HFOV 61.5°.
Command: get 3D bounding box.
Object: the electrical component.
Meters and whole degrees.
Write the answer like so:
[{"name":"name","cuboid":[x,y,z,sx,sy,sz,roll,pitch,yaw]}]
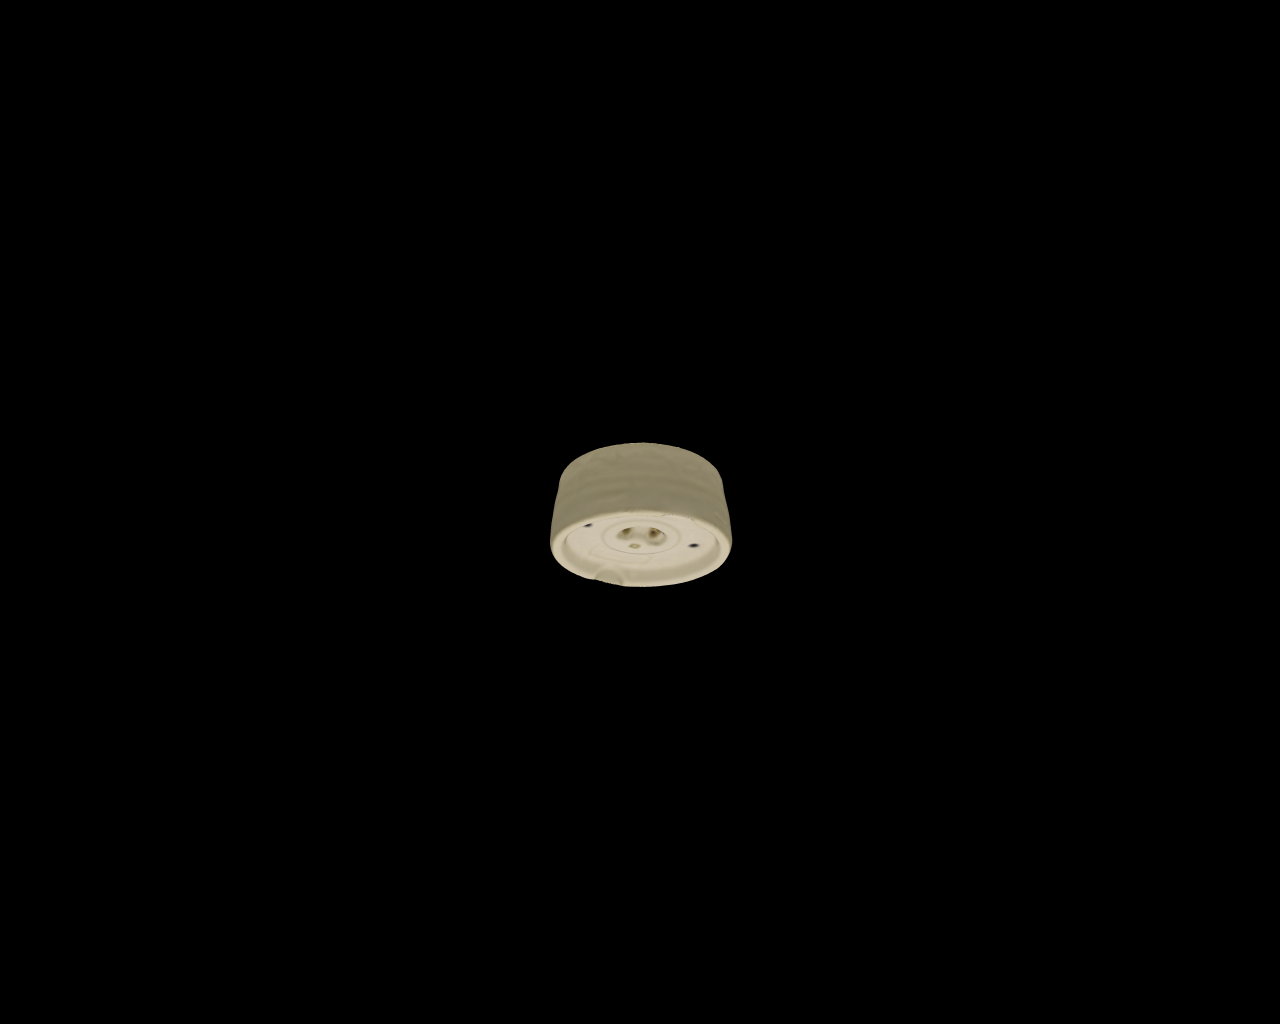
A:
[{"name":"electrical component","cuboid":[0.001,-0.003,0.650,0.108,0.060,0.108,0,-27,0]}]
